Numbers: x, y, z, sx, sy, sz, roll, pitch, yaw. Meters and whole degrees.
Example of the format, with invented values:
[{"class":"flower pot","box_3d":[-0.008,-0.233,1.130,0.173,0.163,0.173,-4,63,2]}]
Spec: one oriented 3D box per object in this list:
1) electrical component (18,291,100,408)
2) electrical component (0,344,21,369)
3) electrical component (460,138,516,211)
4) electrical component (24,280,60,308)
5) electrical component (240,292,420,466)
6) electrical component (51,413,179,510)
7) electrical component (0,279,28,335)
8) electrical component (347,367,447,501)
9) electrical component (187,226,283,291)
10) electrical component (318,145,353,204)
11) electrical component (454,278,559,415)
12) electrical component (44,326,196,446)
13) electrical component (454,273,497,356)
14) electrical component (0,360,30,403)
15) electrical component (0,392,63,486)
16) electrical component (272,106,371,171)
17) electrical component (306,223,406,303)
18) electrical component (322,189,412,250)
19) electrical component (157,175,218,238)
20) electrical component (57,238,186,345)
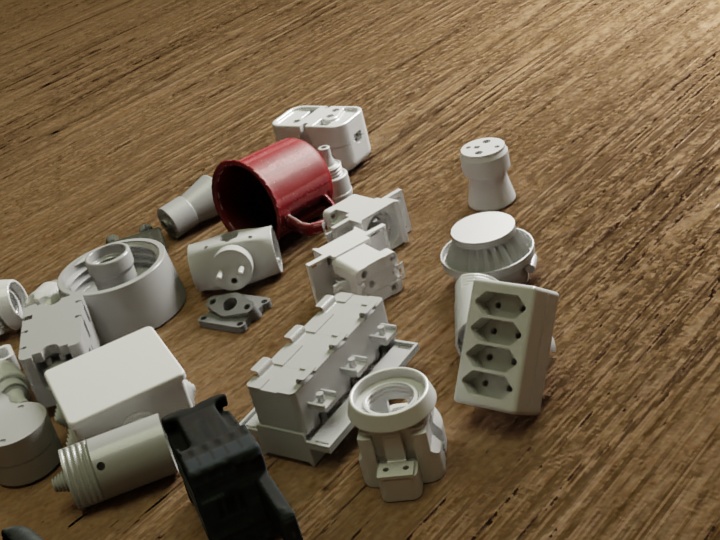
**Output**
[{"class":"electrical component","box_3d":[-0.241,0.067,0.871,0.050,0.055,0.089,-17,29,-6]},{"class":"electrical component","box_3d":[-0.334,0.073,0.902,0.078,0.057,0.058,-24,30,-18]},{"class":"electrical component","box_3d":[0.117,-0.088,0.987,0.045,0.055,0.045,-11,28,6]},{"class":"electrical component","box_3d":[-0.280,0.025,0.988,0.035,0.035,0.061,-4,27,19]},{"class":"electrical component","box_3d":[-0.024,0.071,0.756,0.079,0.063,0.121,7,35,33]},{"class":"electrical component","box_3d":[-0.170,0.132,0.734,0.081,0.043,0.043,-20,29,-10]},{"class":"electrical component","box_3d":[-0.335,0.037,0.981,0.055,0.048,0.066,-20,28,6]},{"class":"electrical component","box_3d":[0.024,0.100,0.689,0.058,0.057,0.078,-8,29,12]},{"class":"electrical component","box_3d":[-0.111,-0.005,0.947,0.077,0.043,0.079,-13,16,3]},{"class":"electrical component","box_3d":[-0.029,-0.092,1.055,0.035,0.061,0.035,-11,28,6]},{"class":"electrical component","box_3d":[0.108,0.053,0.728,0.047,0.083,0.076,8,-3,36]},{"class":"electrical component","box_3d":[-0.176,0.095,0.799,0.100,0.048,0.100,-24,30,-18]},{"class":"electrical component","box_3d":[0.092,0.031,0.797,0.043,0.043,0.081,-9,29,9]},{"class":"electrical component","box_3d":[-0.280,0.097,0.858,0.035,0.035,0.061,-30,35,-26]},{"class":"electrical component","box_3d":[-0.287,0.107,0.800,0.138,0.073,0.052,7,35,34]},{"class":"electrical component","box_3d":[-0.040,-0.136,1.142,0.095,0.059,0.054,7,35,34]},{"class":"electrical component","box_3d":[0.000,0.000,0.898,0.081,0.042,0.064,-30,35,-25]},{"class":"electrical component","box_3d":[0.003,-0.040,0.967,0.081,0.042,0.064,-31,31,-29]},{"class":"electrical component","box_3d":[-0.172,-0.061,1.089,0.065,0.044,0.044,-36,35,-27]},{"class":"electrical component","box_3d":[-0.215,0.011,0.955,0.108,0.060,0.108,-11,28,6]}]
